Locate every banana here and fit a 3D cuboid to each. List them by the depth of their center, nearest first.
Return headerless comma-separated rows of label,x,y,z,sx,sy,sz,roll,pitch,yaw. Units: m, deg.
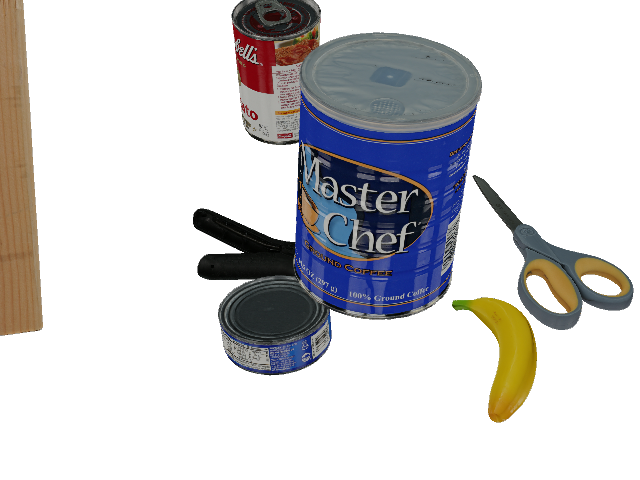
banana,0.187,0.112,1.090,0.070,0.037,0.198,-28,28,11

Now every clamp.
clamp,-0.039,0.025,1.123,0.210,0.036,0.164,16,18,-7

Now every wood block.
wood block,-0.220,-0.051,0.628,0.090,0.206,0.090,-7,25,-22

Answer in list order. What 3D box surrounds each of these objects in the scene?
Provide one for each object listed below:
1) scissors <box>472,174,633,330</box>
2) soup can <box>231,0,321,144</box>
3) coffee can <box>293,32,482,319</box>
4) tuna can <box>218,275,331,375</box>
scissors,0.187,0.002,0.862,0.096,0.016,0.202,0,36,-4
soup can,-0.032,-0.135,0.841,0.068,0.102,0.068,-1,43,1
coffee can,0.036,-0.038,0.639,0.103,0.140,0.103,2,38,-2
tuna can,-0.034,0.065,0.819,0.086,0.034,0.086,-4,33,2
